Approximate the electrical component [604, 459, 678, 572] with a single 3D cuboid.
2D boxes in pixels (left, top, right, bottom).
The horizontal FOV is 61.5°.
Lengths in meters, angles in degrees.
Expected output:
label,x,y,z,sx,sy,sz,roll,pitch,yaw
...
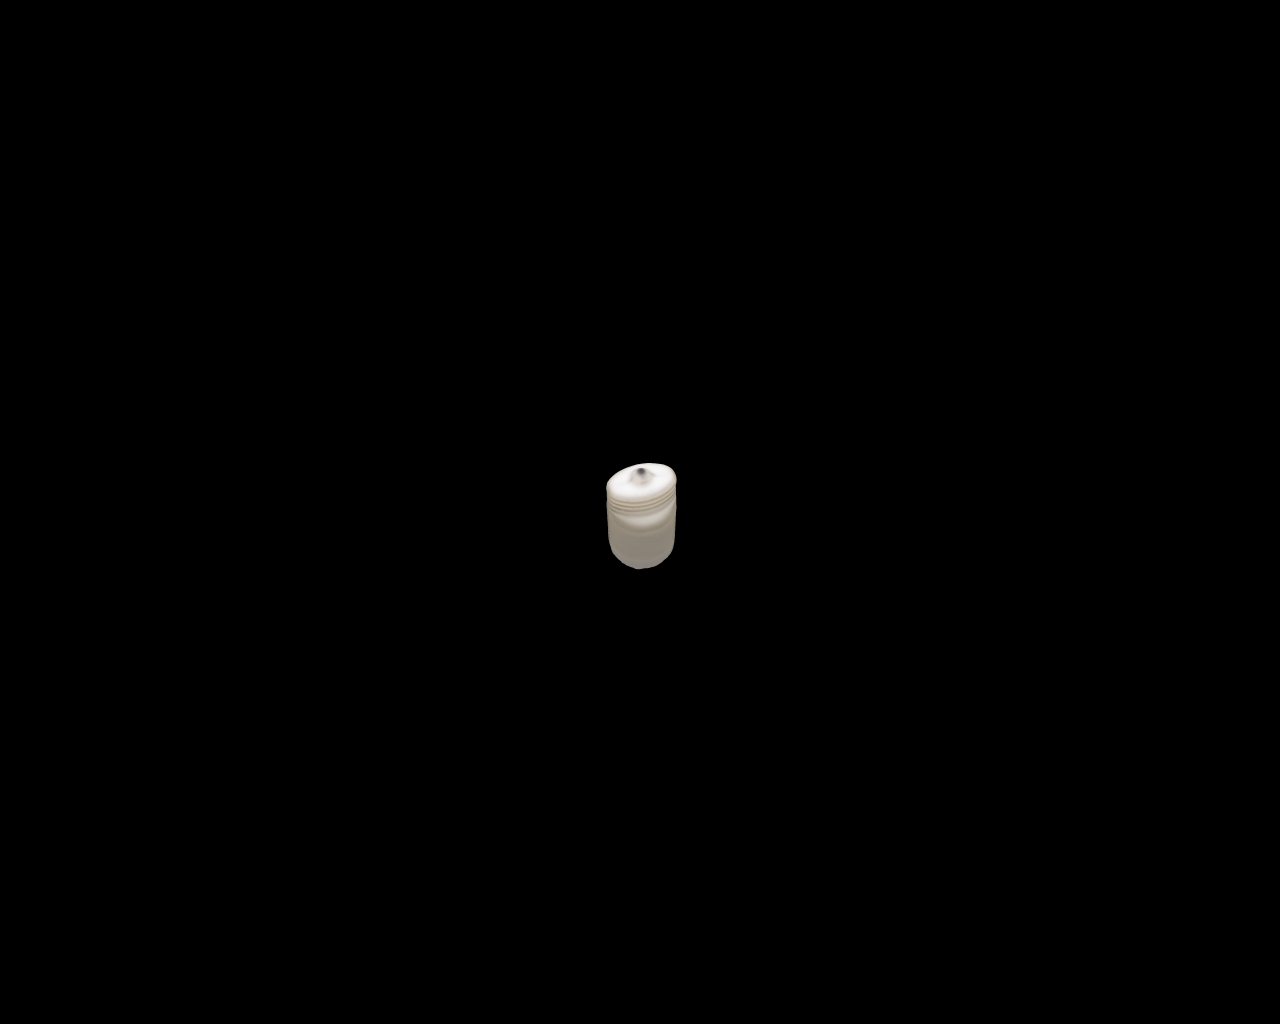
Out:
label,x,y,z,sx,sy,sz,roll,pitch,yaw
electrical component,0.001,-0.003,0.650,0.043,0.043,0.080,0,-33,0
